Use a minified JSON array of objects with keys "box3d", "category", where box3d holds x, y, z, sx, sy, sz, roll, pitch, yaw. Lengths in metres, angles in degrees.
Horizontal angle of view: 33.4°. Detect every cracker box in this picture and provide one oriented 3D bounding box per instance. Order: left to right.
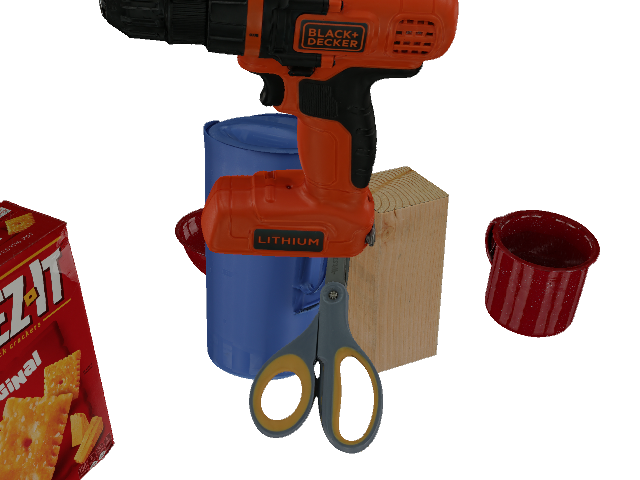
[{"box3d":[-0.232,0.106,0.744,0.072,0.214,0.164,16,38,27],"category":"cracker box"}]

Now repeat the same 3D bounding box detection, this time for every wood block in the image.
[{"box3d":[0.078,0.034,1.205,0.090,0.206,0.090,-14,32,-24],"category":"wood block"}]

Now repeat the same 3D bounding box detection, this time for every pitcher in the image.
[{"box3d":[-0.043,0.009,1.013,0.145,0.243,0.149,5,21,1],"category":"pitcher"}]

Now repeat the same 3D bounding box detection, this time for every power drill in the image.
[{"box3d":[-0.027,-0.072,0.597,0.184,0.057,0.188,3,-43,-5],"category":"power drill"}]

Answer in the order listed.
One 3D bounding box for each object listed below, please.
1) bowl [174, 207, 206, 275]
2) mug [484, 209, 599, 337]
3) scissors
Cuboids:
[{"box3d":[-0.099,0.011,1.315,0.162,0.055,0.162,3,26,-2],"category":"bowl"},{"box3d":[0.186,0.025,0.956,0.093,0.081,0.117,-16,40,-28],"category":"mug"},{"box3d":[-0.008,0.050,0.720,0.096,0.202,0.016,-13,-30,3],"category":"scissors"}]
